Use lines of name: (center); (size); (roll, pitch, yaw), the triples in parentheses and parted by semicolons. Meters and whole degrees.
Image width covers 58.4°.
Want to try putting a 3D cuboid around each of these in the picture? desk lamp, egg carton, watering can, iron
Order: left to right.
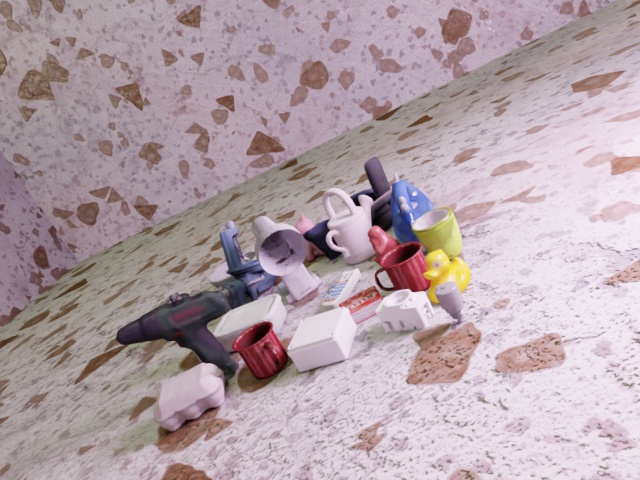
egg carton: (-0.260, 0.311, 1.148); (0.150, 0.069, 0.107); (-29, 17, -2)
desk lamp: (-0.092, 0.045, 1.402); (0.118, 0.214, 0.202); (-32, 18, -10)
watering can: (0.072, -0.048, 1.445); (0.100, 0.194, 0.173); (-18, 21, 31)
iron: (0.215, -0.072, 1.384); (0.118, 0.142, 0.258); (-25, 18, 12)

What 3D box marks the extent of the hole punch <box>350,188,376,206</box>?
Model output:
hole punch: (0.135, -0.114, 1.710); (0.108, 0.091, 0.101); (-22, 19, 19)

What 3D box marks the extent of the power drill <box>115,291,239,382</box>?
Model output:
power drill: (-0.275, 0.218, 1.202); (0.230, 0.209, 0.075); (-32, 18, -11)

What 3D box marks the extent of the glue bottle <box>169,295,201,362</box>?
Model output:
glue bottle: (-0.308, 0.203, 1.353); (0.037, 0.173, 0.078); (-28, 18, 2)

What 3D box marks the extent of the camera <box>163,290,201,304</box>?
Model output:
camera: (-0.385, 0.188, 1.636); (0.143, 0.101, 0.136); (-27, 17, 4)

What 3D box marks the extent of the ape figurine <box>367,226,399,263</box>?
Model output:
ape figurine: (0.143, 0.008, 1.351); (0.076, 0.092, 0.078); (-20, 19, 24)

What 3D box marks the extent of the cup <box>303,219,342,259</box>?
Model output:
cup: (0.014, 0.006, 1.550); (0.117, 0.095, 0.092); (-14, 22, 38)

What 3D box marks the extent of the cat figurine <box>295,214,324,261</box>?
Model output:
cat figurine: (-0.035, -0.016, 1.646); (0.067, 0.118, 0.127); (-27, 17, 3)

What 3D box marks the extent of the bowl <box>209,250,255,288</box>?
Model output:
bowl: (-0.238, 0.105, 1.689); (0.167, 0.075, 0.167); (-26, 18, 9)

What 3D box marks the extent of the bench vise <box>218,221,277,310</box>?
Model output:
bench vise: (-0.207, 0.068, 1.501); (0.121, 0.220, 0.207); (-23, 18, 18)

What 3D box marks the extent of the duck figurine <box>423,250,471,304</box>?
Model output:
duck figurine: (0.233, 0.058, 1.082); (0.105, 0.086, 0.077); (-39, 21, -31)

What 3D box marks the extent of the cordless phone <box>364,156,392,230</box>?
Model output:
cordless phone: (0.143, -0.122, 1.560); (0.148, 0.185, 0.093); (-38, 20, -27)
